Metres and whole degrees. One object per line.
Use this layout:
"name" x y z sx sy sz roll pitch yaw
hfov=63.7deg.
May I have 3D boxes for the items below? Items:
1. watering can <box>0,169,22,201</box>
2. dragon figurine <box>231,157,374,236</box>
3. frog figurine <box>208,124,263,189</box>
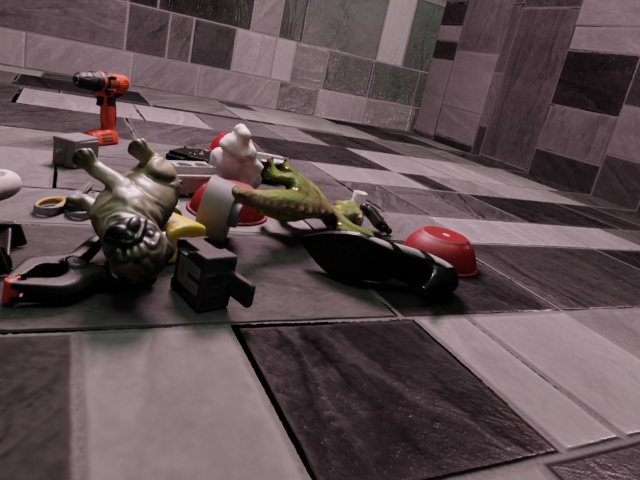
"watering can" -0.561 -0.048 0.622 0.348 0.102 0.227 -4 20 -6
"dragon figurine" 0.003 -0.048 0.945 0.243 0.121 0.413 25 14 7
"frog figurine" -0.185 -0.182 1.147 0.138 0.157 0.123 24 19 33
